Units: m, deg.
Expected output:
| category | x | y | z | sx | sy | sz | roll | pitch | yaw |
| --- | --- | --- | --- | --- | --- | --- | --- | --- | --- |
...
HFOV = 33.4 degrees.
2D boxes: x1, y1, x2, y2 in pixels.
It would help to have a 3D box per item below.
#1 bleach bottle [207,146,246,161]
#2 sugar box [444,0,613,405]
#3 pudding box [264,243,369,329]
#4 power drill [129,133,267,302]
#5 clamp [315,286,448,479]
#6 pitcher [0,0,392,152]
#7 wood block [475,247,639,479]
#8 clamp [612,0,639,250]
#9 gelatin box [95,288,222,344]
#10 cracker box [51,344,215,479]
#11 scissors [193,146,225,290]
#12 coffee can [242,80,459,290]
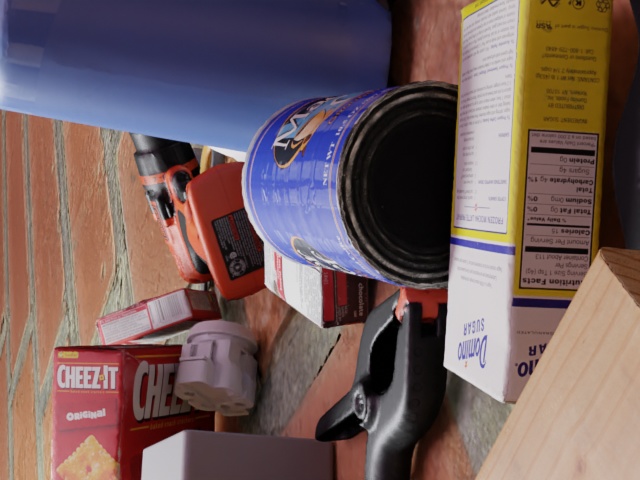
| category | x | y | z | sx | sy | sz | roll | pitch | yaw |
| --- | --- | --- | --- | --- | --- | --- | --- | --- | --- |
| bleach bottle | -0.070 | -0.122 | 0.887 | 0.251 | 0.068 | 0.102 | -149 | 65 | -62 |
| sugar box | 0.091 | -0.022 | 0.477 | 0.093 | 0.048 | 0.176 | -157 | 67 | -81 |
| pudding box | -0.005 | 0.001 | 0.714 | 0.114 | 0.039 | 0.090 | -153 | 59 | -63 |
| power drill | -0.100 | -0.037 | 0.869 | 0.188 | 0.057 | 0.184 | 28 | 140 | 65 |
| clamp | 0.040 | 0.104 | 0.606 | 0.172 | 0.039 | 0.120 | 107 | 149 | -41 |
| pitcher | -0.085 | -0.132 | 0.692 | 0.149 | 0.242 | 0.145 | -134 | 52 | -70 |
| wood block | 0.108 | 0.114 | 0.375 | 0.090 | 0.090 | 0.206 | -115 | 37 | -51 |
| clamp | 0.147 | -0.068 | 0.387 | 0.165 | 0.036 | 0.210 | 168 | 106 | -75 |
| gelatin box | -0.140 | 0.069 | 0.936 | 0.073 | 0.089 | 0.030 | 19 | -128 | -74 |
| cracker box | -0.144 | 0.192 | 0.857 | 0.164 | 0.072 | 0.214 | 13 | -103 | -70 |
| scissors | -0.104 | -0.013 | 0.995 | 0.096 | 0.016 | 0.202 | 124 | 144 | -48 |
| coffee can | 0.028 | -0.031 | 0.581 | 0.140 | 0.102 | 0.103 | -171 | 87 | -67 |
